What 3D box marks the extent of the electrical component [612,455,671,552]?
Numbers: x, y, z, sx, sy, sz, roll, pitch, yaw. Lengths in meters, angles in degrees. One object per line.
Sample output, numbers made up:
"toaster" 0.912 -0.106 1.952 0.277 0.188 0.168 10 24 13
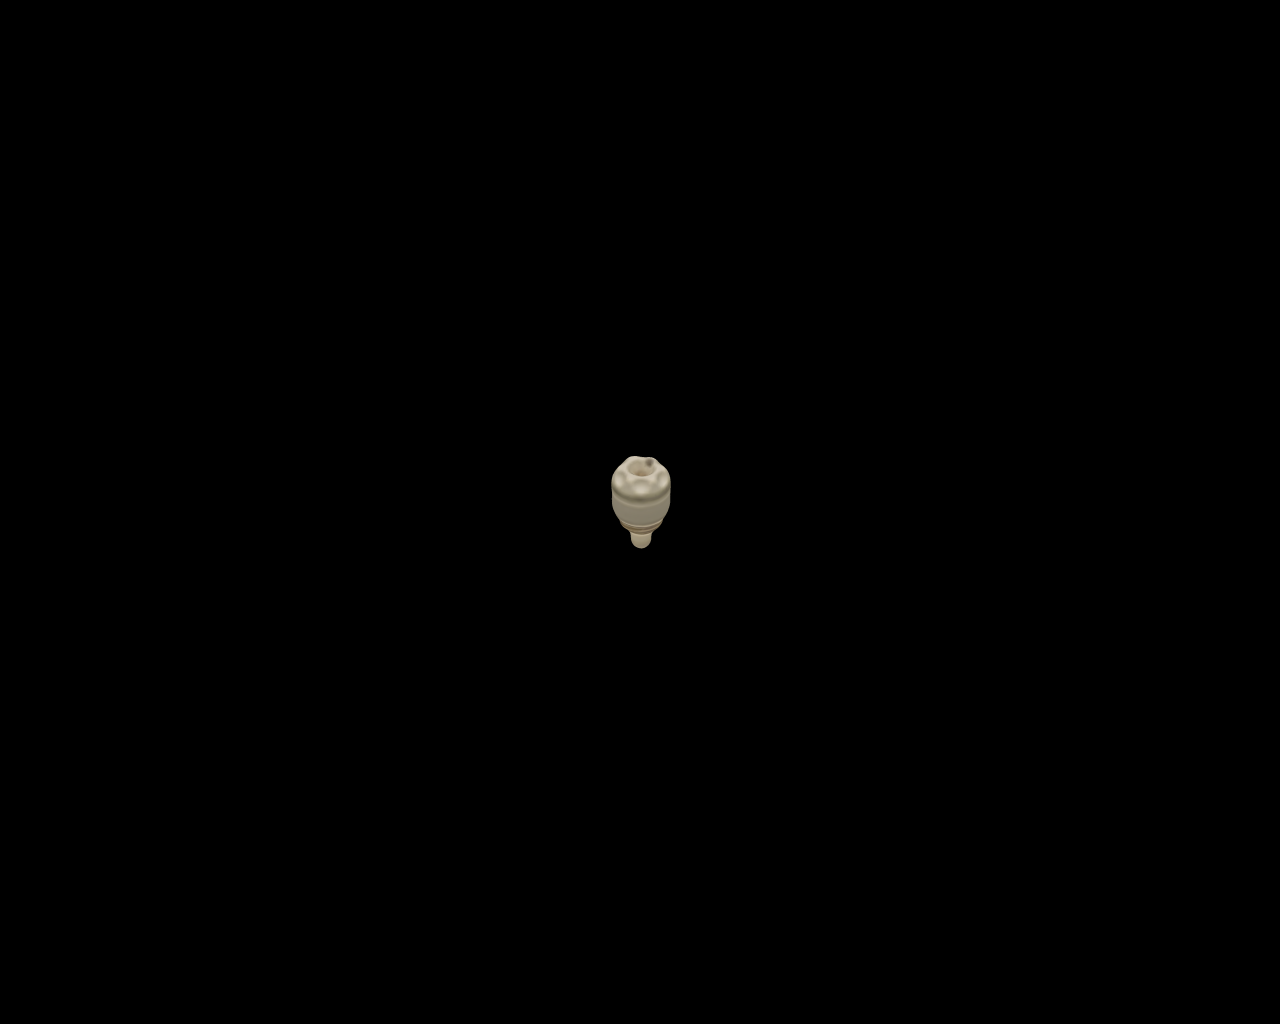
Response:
"electrical component" 0.001 -0.003 0.650 0.035 0.061 0.035 0 38 0
